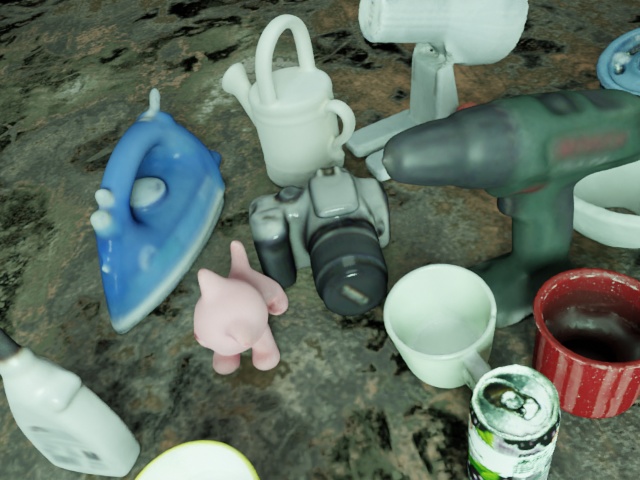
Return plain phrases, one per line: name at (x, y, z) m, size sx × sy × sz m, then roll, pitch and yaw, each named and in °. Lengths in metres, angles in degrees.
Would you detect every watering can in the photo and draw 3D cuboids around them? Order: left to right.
watering can at (-0.040, -0.165, 0.674) m, size 0.172 × 0.194 × 0.101 m, roll 2°, pitch 44°, yaw 15°

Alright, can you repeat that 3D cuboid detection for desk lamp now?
desk lamp at (0.127, -0.206, 0.666) m, size 0.203 × 0.214 × 0.117 m, roll -25°, pitch 44°, yaw -13°

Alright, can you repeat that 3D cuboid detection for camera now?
camera at (0.005, 0.002, 0.556) m, size 0.143 × 0.101 × 0.136 m, roll -12°, pitch 43°, yaw 0°

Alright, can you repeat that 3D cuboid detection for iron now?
iron at (-0.192, -0.044, 0.618) m, size 0.118 × 0.142 × 0.258 m, roll -2°, pitch 44°, yaw 11°

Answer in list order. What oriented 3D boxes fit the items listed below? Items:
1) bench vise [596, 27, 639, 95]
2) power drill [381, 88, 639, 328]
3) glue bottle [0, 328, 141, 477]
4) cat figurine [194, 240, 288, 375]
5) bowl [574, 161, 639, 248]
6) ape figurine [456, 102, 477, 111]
bench vise at (0.386, -0.228, 0.628) m, size 0.121 × 0.220 × 0.208 m, roll 23°, pitch 53°, yaw 32°
power drill at (0.164, -0.027, 0.472) m, size 0.230 × 0.209 × 0.075 m, roll -21°, pitch 43°, yaw -10°
glue bottle at (-0.198, 0.119, 0.423) m, size 0.078 × 0.173 × 0.037 m, roll 3°, pitch 45°, yaw 16°
cat figurine at (-0.073, 0.057, 0.502) m, size 0.067 × 0.118 × 0.127 m, roll -6°, pitch 43°, yaw 7°
bowl at (0.299, -0.046, 0.561) m, size 0.167 × 0.075 × 0.167 m, roll -6°, pitch 43°, yaw 6°
ape figurine at (0.171, -0.114, 0.649) m, size 0.077 × 0.092 × 0.076 m, roll 0°, pitch 44°, yaw 13°
